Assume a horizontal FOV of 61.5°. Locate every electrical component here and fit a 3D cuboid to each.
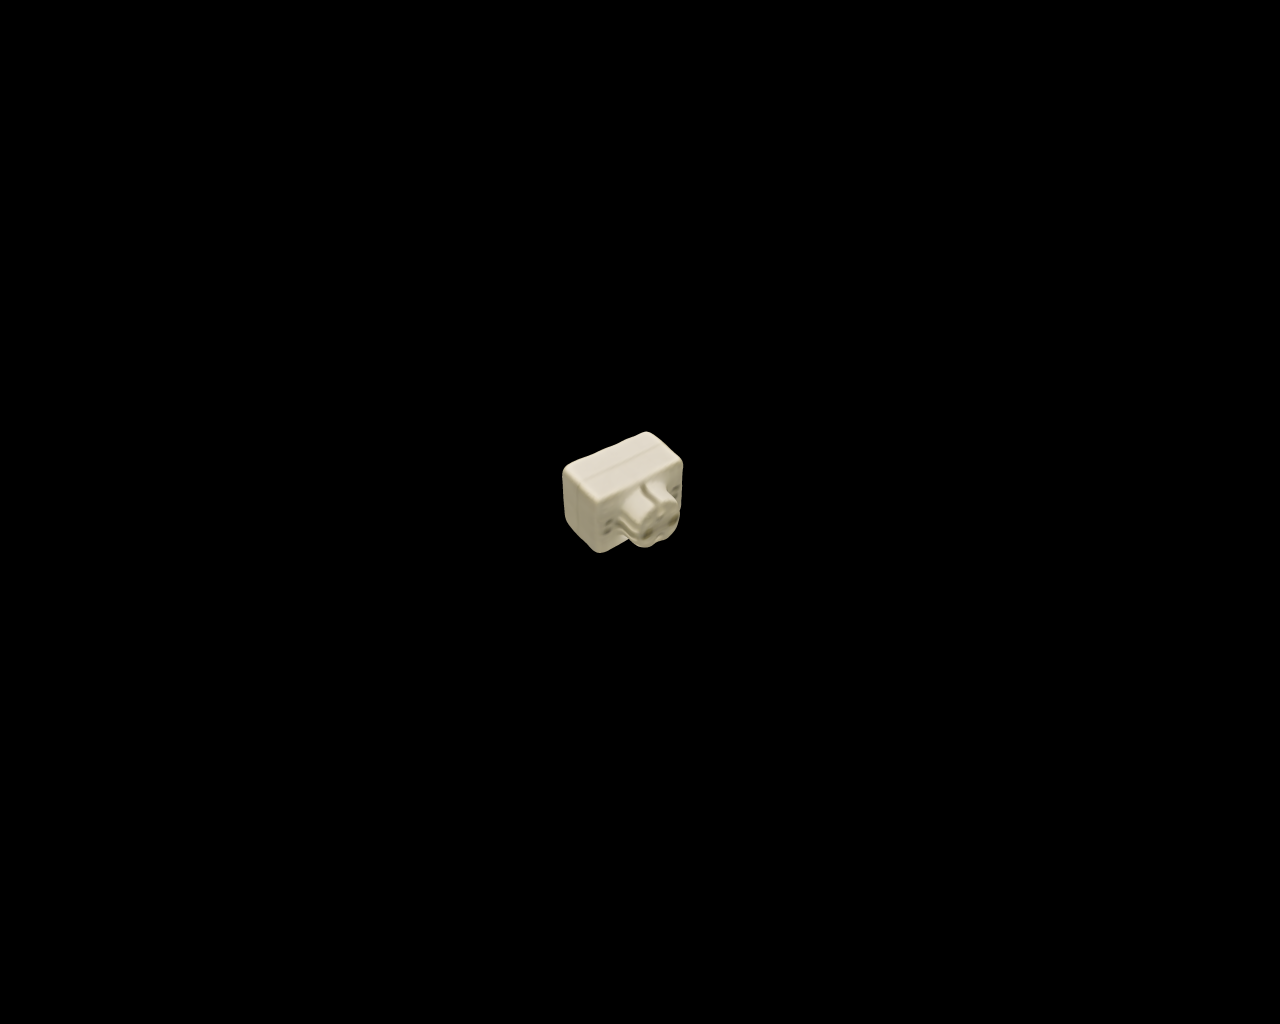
[{"bbox_3d":[0.001,-0.003,0.650,0.066,0.047,0.077,-27,50,-25],"label":"electrical component"}]
